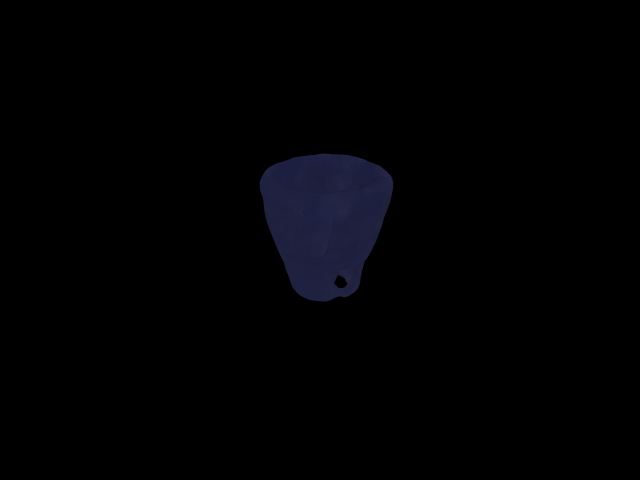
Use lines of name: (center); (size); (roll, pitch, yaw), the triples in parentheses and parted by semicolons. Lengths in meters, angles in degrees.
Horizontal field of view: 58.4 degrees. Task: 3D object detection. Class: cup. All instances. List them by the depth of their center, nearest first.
cup: (0.004, 0.001, 0.400); (0.091, 0.095, 0.117); (2, 27, 4)
